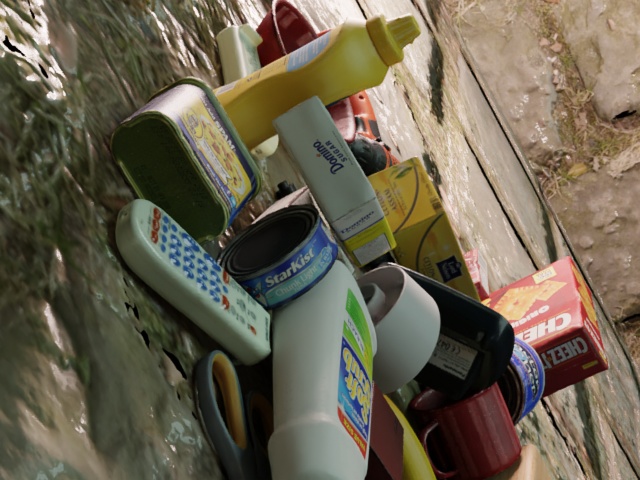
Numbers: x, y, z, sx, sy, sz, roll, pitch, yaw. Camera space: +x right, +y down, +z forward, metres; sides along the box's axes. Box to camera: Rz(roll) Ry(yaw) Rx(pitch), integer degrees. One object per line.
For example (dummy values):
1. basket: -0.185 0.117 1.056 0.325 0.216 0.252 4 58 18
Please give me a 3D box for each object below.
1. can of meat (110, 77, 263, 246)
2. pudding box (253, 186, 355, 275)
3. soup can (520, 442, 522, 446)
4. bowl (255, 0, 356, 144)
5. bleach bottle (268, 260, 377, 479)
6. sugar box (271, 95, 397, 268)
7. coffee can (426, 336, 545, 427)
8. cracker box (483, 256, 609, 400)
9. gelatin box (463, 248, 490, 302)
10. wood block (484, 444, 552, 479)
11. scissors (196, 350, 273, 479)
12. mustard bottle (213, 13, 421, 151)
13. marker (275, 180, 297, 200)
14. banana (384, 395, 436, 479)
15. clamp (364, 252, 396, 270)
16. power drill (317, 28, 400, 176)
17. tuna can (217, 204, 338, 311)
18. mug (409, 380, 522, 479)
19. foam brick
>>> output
1. can of meat: -0.091 -0.052 0.732 0.102 0.057 0.084 59 20 -14
2. pudding box: -0.014 0.010 0.896 0.090 0.039 0.113 60 15 -6
3. soup can: 0.197 0.262 1.102 0.102 0.069 0.068 63 18 -4
4. bowl: -0.026 -0.158 1.066 0.162 0.055 0.162 54 21 -31
5. bleach bottle: 0.002 0.116 0.708 0.251 0.068 0.102 -89 162 -60
6. sugar box: 0.016 -0.041 0.843 0.093 0.048 0.176 60 -1 14
7. coffee can: 0.179 0.155 1.141 0.103 0.103 0.140 67 18 8
8. cracker box: 0.254 0.117 1.305 0.072 0.164 0.213 57 18 -13
9. gelatin box: 0.164 0.054 1.288 0.030 0.073 0.089 57 20 -20
10. wood block: 0.170 0.279 0.965 0.091 0.090 0.206 63 17 -7
11. scissors: -0.036 0.165 0.657 0.096 0.016 0.202 32 36 -60
12. mustard bottle: -0.009 -0.126 0.842 0.058 0.192 0.096 59 18 -14
13. marker: -0.006 0.001 0.962 0.121 0.020 0.020 61 18 -7
14. banana: 0.080 0.219 0.876 0.069 0.037 0.198 45 26 -49
15. clamp: 0.027 -0.032 1.034 0.164 0.036 0.210 62 5 2
16. power drill: 0.035 -0.145 1.223 0.184 0.057 0.188 28 43 -68
17. tuna can: -0.031 0.013 0.767 0.033 0.086 0.086 58 18 -24
18. mug: 0.135 0.185 1.020 0.117 0.093 0.081 -27 97 -42
19. foam brick: 0.028 0.154 0.795 0.053 0.051 0.078 58 18 -20
